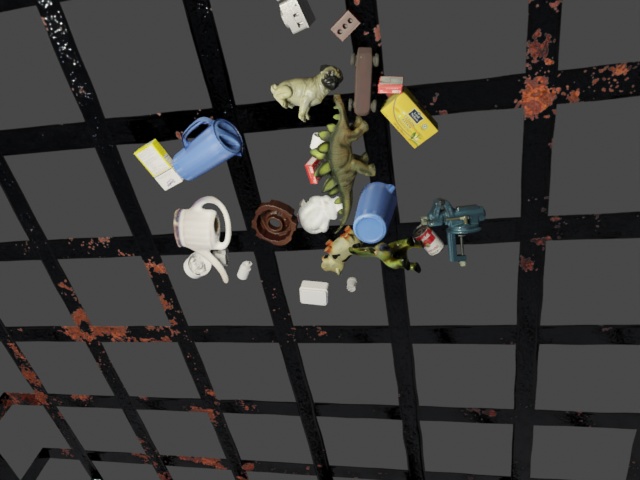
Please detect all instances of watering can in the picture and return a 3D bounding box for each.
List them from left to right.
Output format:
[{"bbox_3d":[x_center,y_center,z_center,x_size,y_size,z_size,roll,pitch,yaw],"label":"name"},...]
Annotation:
[{"bbox_3d":[-0.447,0.000,1.973,0.224,0.105,0.343,3,106,8],"label":"watering can"}]

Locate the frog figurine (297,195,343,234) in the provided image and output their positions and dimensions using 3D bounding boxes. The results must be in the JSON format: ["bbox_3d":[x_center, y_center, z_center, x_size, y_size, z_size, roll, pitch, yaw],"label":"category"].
[{"bbox_3d":[0.006,-0.092,1.831,0.159,0.124,0.136,-6,103,29],"label":"frog figurine"}]

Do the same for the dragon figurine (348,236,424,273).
[{"bbox_3d":[0.208,0.049,1.775,0.242,0.123,0.408,-4,167,37],"label":"dragon figurine"}]
